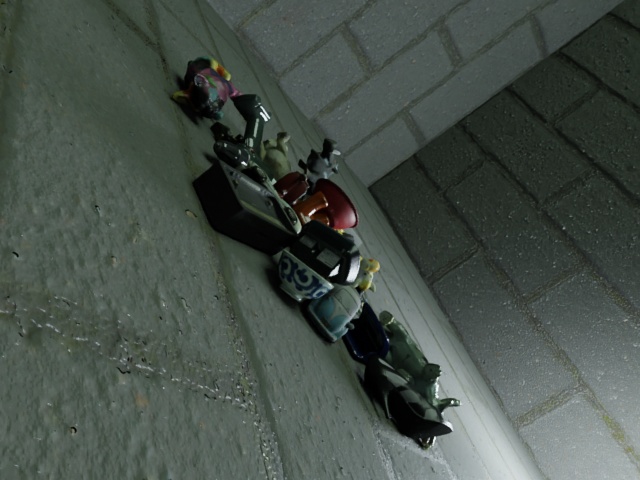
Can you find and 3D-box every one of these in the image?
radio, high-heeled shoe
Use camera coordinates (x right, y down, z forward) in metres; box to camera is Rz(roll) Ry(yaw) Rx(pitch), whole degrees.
[{"bbox_3d":[-0.141,-0.059,1.057,0.131,0.073,0.229,61,13,25],"label":"radio"},{"bbox_3d":[0.192,0.339,1.166,0.248,0.086,0.145,29,35,-36],"label":"high-heeled shoe"}]

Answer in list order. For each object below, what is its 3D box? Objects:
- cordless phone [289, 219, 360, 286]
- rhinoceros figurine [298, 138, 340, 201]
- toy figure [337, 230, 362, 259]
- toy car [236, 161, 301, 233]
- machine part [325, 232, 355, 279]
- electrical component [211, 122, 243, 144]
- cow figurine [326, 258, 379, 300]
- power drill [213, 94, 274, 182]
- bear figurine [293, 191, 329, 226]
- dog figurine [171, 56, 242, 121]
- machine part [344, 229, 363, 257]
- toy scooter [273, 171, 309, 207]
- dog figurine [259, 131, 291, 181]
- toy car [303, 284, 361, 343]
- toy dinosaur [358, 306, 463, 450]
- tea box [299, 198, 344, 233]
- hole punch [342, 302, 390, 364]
[{"bbox_3d":[0.030,0.049,1.120,0.147,0.089,0.184,33,-10,31],"label":"cordless phone"},{"bbox_3d":[-0.001,-0.187,1.489,0.112,0.190,0.073,6,24,-22],"label":"rhinoceros figurine"},{"bbox_3d":[0.085,0.055,1.598,0.180,0.082,0.089,52,15,-1],"label":"toy figure"},{"bbox_3d":[-0.121,-0.084,1.203,0.201,0.073,0.056,53,16,-5],"label":"toy car"},{"bbox_3d":[0.039,0.046,1.319,0.039,0.138,0.084,26,23,-16],"label":"machine part"},{"bbox_3d":[-0.229,-0.261,1.347,0.078,0.045,0.102,60,13,19],"label":"electrical component"},{"bbox_3d":[0.074,0.106,1.216,0.068,0.167,0.098,18,57,-22],"label":"cow figurine"},{"bbox_3d":[-0.174,-0.241,1.275,0.231,0.086,0.207,46,37,-59],"label":"power drill"},{"bbox_3d":[-0.006,-0.002,1.294,0.196,0.132,0.120,55,-16,35],"label":"bear figurine"},{"bbox_3d":[-0.287,-0.372,1.293,0.191,0.108,0.219,56,15,3],"label":"dog figurine"},{"bbox_3d":[0.061,-0.036,1.760,0.243,0.079,0.079,53,12,-2],"label":"machine part"},{"bbox_3d":[-0.079,-0.118,1.314,0.075,0.135,0.184,52,11,-1],"label":"toy scooter"},{"bbox_3d":[-0.119,-0.194,1.520,0.172,0.121,0.190,-63,137,-84],"label":"dog figurine"},{"bbox_3d":[0.037,0.137,1.131,0.109,0.103,0.161,54,14,-4],"label":"toy car"},{"bbox_3d":[0.213,0.305,1.334,0.405,0.131,0.192,59,0,41],"label":"toy dinosaur"},{"bbox_3d":[-0.005,-0.071,1.628,0.169,0.068,0.098,40,18,-52],"label":"tea box"},{"bbox_3d":[0.110,0.217,1.231,0.142,0.092,0.115,58,9,33],"label":"hole punch"}]
